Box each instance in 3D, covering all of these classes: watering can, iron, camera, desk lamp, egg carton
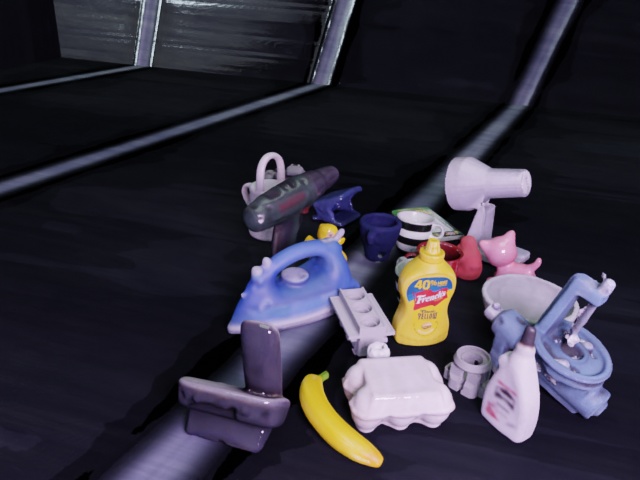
[{"bbox_3d":[-0.104,-0.103,1.301,0.172,0.194,0.101,8,27,9],"label":"watering can"},{"bbox_3d":[-0.050,0.068,1.021,0.259,0.141,0.118,-17,33,-35],"label":"iron"},{"bbox_3d":[-0.085,-0.132,1.469,0.143,0.101,0.137,4,26,0],"label":"camera"},{"bbox_3d":[0.376,-0.070,1.274,0.202,0.214,0.118,22,32,33],"label":"desk lamp"},{"bbox_3d":[0.109,0.219,0.817,0.150,0.069,0.107,-2,27,-11],"label":"egg carton"}]

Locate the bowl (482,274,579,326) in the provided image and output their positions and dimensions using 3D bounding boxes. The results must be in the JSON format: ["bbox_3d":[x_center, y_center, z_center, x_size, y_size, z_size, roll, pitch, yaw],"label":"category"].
[{"bbox_3d":[0.367,0.131,1.023,0.167,0.075,0.167,3,26,-1],"label":"bowl"}]

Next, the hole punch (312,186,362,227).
[{"bbox_3d":[0.041,-0.094,1.418,0.100,0.091,0.109,20,30,29],"label":"hole punch"}]

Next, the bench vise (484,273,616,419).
[{"bbox_3d":[0.338,0.135,0.847,0.206,0.220,0.122,18,30,26],"label":"bench vise"}]

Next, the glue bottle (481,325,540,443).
[{"bbox_3d":[0.268,0.189,0.781,0.037,0.173,0.077,-15,32,-33],"label":"glue bottle"}]

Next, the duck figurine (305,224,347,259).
[{"bbox_3d":[0.011,0.004,1.221,0.104,0.086,0.078,20,31,31],"label":"duck figurine"}]

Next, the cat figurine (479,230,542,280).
[{"bbox_3d":[0.385,0.041,1.159,0.127,0.118,0.067,23,32,34],"label":"cat figurine"}]

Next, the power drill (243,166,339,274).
[{"bbox_3d":[-0.052,-0.031,1.146,0.075,0.208,0.230,26,34,37],"label":"power drill"}]

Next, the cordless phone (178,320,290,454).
[{"bbox_3d":[-0.113,0.172,0.751,0.147,0.185,0.094,8,27,9],"label":"cordless phone"}]

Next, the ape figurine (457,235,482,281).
[{"bbox_3d":[0.307,0.032,1.196,0.078,0.092,0.076,-4,27,-15],"label":"ape figurine"}]

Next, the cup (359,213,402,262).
[{"bbox_3d":[0.122,0.004,1.226,0.091,0.095,0.118,13,28,18],"label":"cup"}]
